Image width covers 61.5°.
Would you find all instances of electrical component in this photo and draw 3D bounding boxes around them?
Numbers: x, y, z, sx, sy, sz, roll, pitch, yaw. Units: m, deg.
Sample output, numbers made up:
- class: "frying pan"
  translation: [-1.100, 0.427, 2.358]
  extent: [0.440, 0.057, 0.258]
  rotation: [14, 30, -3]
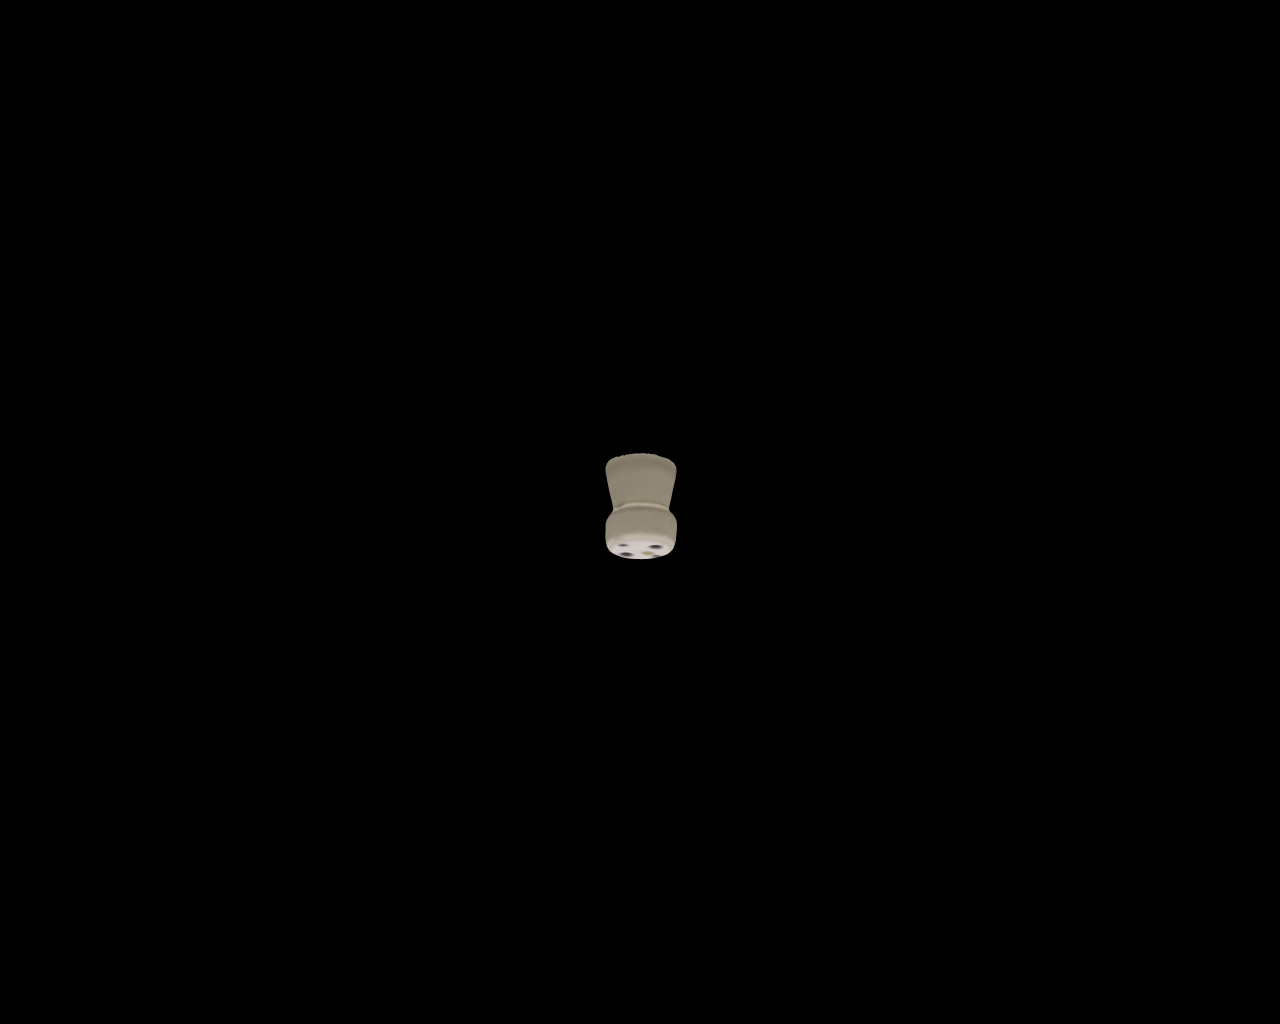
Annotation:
- class: "electrical component"
  translation: [0.001, -0.003, 0.650]
  extent: [0.045, 0.055, 0.044]
  rotation: [0, -21, 0]
